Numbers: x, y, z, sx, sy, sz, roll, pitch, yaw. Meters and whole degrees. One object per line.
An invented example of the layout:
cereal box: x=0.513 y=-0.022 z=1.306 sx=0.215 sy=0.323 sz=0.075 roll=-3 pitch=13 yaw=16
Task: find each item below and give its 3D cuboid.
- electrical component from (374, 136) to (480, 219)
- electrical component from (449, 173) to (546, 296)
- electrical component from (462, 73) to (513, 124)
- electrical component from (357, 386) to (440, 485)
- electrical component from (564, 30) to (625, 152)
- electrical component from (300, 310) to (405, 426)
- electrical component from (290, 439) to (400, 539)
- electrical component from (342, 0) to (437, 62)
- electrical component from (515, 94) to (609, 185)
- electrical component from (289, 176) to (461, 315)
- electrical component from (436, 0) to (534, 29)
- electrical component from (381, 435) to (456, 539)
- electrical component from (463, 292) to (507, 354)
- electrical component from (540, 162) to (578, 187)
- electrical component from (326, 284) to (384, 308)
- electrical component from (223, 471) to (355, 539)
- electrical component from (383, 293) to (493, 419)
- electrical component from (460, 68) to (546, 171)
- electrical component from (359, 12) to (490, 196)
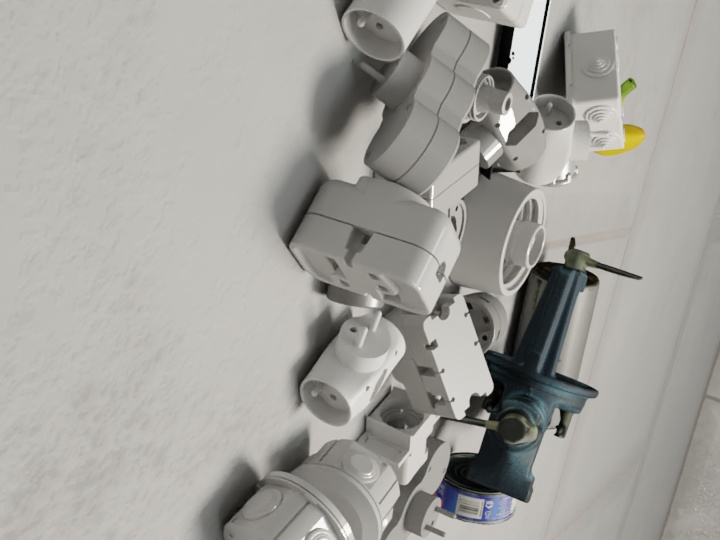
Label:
electrical component: x=0.049 y=-0.053 z=0.794 sx=0.083 sy=0.047 sz=0.075 roll=-39 pitch=136 yaw=-51
electrical component: x=0.129 y=-0.029 z=0.952 sx=0.108 sy=0.060 sz=0.108 roll=-43 pitch=143 yaw=-45
electrical component: x=0.080 y=-0.128 z=0.784 sx=0.043 sy=0.062 sz=0.043 roll=-43 pitch=143 yaw=-45
electrical component: x=0.033 y=0.140 z=0.897 sx=0.081 sy=0.042 sz=0.063 roll=-42 pitch=146 yaw=-45
electrical component: x=0.225 y=-0.170 z=1.028 sx=0.099 sy=0.048 sz=0.099 roll=60 pitch=30 yaw=-58
electrical component: x=-0.001 y=0.059 z=0.759 sx=0.077 sy=0.043 sz=0.079 roll=-47 pitch=164 yaw=-41
electrical component: x=-0.015 y=0.166 z=0.776 sx=0.051 sy=0.080 sz=0.080 roll=-42 pitch=142 yaw=-55
electrical component: x=0.026 y=-0.174 z=0.668 sx=0.081 sy=0.043 sz=0.043 roll=-59 pitch=152 yaw=-24
electrical component: x=0.183 y=-0.116 z=0.966 sx=0.077 sy=0.079 sz=0.044 roll=94 pitch=-5 yaw=-57
electrical component: x=0.012 y=-0.018 z=0.683 sx=0.059 sy=0.095 sz=0.053 roll=-63 pitch=154 yaw=-18
electrical component: x=0.096 y=-0.224 z=0.751 sx=0.061 sy=0.062 sz=0.096 roll=10 pitch=98 yaw=-64
electrical component: x=0.046 y=0.207 z=0.929 sx=0.138 sy=0.074 sz=0.052 roll=-56 pitch=150 yaw=-30
electrical component: x=0.101 y=0.047 z=0.956 sx=0.047 sy=0.055 sz=0.055 roll=-17 pitch=122 yaw=-64
electrical component: x=0.184 y=-0.113 z=1.026 sx=0.048 sy=0.048 sz=0.062 roll=-43 pitch=137 yaw=-45
electrical component: x=0.000 y=0.000 z=0.740 sx=0.040 sy=0.040 sz=0.046 roll=-5 pitch=105 yaw=-63
electrical component: x=-0.047 y=0.179 z=0.719 sx=0.051 sy=0.080 sz=0.080 roll=-43 pitch=143 yaw=-36
electrical component: x=0.059 y=0.067 z=0.857 sx=0.050 sy=0.056 sz=0.089 roll=-35 pitch=114 yaw=-35
electrical component: x=0.104 y=-0.108 z=0.862 sx=0.079 sy=0.043 sz=0.077 roll=-44 pitch=134 yaw=-7
electrical component: x=0.031 y=-0.119 z=0.699 sx=0.052 sy=0.074 sz=0.138 roll=-35 pitch=-153 yaw=49
